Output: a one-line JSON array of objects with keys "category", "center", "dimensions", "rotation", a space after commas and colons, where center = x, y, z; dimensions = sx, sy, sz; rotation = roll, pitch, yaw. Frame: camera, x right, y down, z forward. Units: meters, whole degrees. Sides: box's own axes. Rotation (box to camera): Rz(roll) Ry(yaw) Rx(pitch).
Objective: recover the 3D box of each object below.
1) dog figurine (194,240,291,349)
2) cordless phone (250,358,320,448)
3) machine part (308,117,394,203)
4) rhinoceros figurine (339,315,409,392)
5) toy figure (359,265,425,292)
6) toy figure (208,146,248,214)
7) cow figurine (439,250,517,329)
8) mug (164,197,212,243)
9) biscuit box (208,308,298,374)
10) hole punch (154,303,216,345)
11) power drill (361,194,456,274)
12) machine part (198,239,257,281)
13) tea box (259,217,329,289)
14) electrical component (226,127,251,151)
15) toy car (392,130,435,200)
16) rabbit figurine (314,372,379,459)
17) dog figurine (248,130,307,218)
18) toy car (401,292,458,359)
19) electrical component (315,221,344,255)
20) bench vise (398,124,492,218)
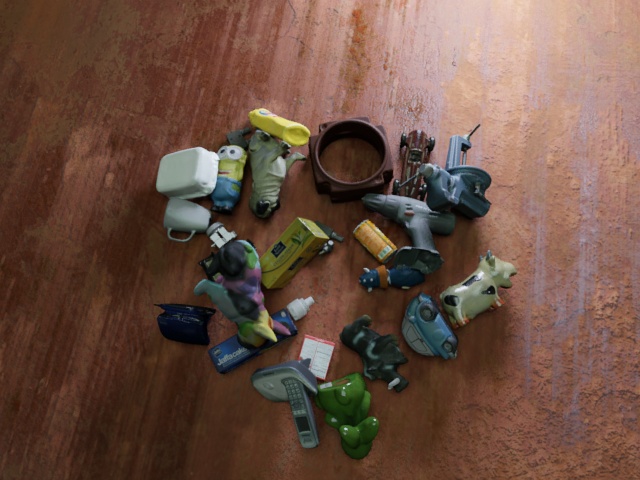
[{"category": "dog figurine", "center": [-0.149, 0.129, 1.175], "dimensions": [0.219, 0.108, 0.191], "rotation": [37, 102, 14]}, {"category": "cordless phone", "center": [-0.064, 0.356, 1.160], "dimensions": [0.147, 0.088, 0.184], "rotation": [-22, 76, 35]}, {"category": "machine part", "center": [0.078, -0.205, 1.361], "dimensions": [0.202, 0.087, 0.201], "rotation": [-9, 72, 0]}, {"category": "rhinoceros figurine", "center": [0.129, 0.256, 1.211], "dimensions": [0.190, 0.073, 0.112], "rotation": [43, 77, 14]}, {"category": "toy figure", "center": [0.170, 0.088, 1.275], "dimensions": [0.155, 0.057, 0.064], "rotation": [-7, 65, 5]}, {"category": "toy figure", "center": [-0.233, -0.153, 1.359], "dimensions": [0.082, 0.089, 0.180], "rotation": [9, 80, -9]}, {"category": "cow figurine", "center": [0.369, 0.110, 1.250], "dimensions": [0.195, 0.085, 0.127], "rotation": [-27, 79, -6]}, {"category": "mug", "center": [-0.326, -0.046, 1.325], "dimensions": [0.107, 0.080, 0.109], "rotation": [11, 65, -4]}, {"category": "biscuit box", "center": [-0.153, 0.234, 1.235], "dimensions": [0.203, 0.059, 0.063], "rotation": [-28, 73, -7]}, {"category": "hole punch", "center": [-0.307, 0.191, 1.231], "dimensions": [0.142, 0.115, 0.092], "rotation": [10, 80, 6]}, {"category": "power drill", "center": [0.209, -0.020, 1.272], "dimensions": [0.232, 0.085, 0.207], "rotation": [10, 39, -4]}, {"category": "machine part", "center": [-0.217, 0.051, 1.301], "dimensions": [0.139, 0.039, 0.084], "rotation": [-31, 98, -13]}, {"category": "tea box", "center": [-0.069, 0.032, 1.252], "dimensions": [0.169, 0.098, 0.068], "rotation": [-47, 74, 13]}, {"category": "electrical component", "center": [-0.221, -0.261, 1.424], "dimensions": [0.094, 0.021, 0.063], "rotation": [-26, 72, -6]}, {"category": "toy car", "center": [0.239, -0.191, 1.370], "dimensions": [0.089, 0.053, 0.202], "rotation": [12, 71, 3]}, {"category": "rabbit figurine", "center": [0.074, 0.383, 1.144], "dimensions": [0.121, 0.159, 0.170], "rotation": [-17, 87, -14]}, {"category": "dog figurine", "center": [-0.150, -0.166, 1.359], "dimensions": [0.173, 0.121, 0.190], "rotation": [33, 93, 45]}, {"category": "toy car", "center": [0.241, 0.204, 1.218], "dimensions": [0.103, 0.109, 0.161], "rotation": [-31, 84, 15]}, {"category": "electrical component", "center": [-0.003, -0.005, 1.318], "dimensions": [0.102, 0.045, 0.078], "rotation": [35, 77, 12]}, {"category": "bench vise", "center": [0.327, -0.166, 1.302], "dimensions": [0.223, 0.129, 0.240], "rotation": [22, 63, -17]}]
